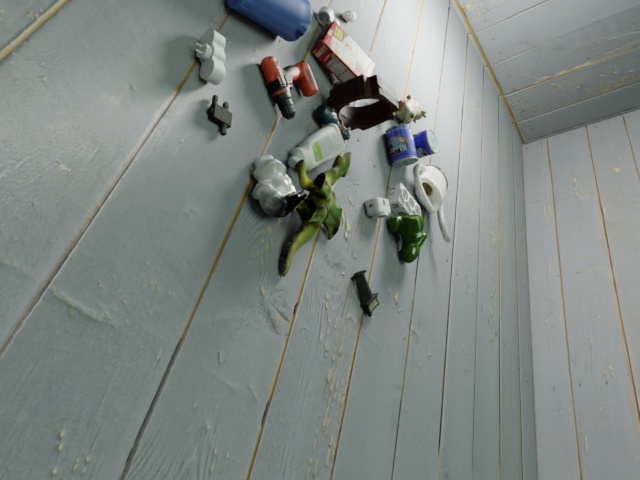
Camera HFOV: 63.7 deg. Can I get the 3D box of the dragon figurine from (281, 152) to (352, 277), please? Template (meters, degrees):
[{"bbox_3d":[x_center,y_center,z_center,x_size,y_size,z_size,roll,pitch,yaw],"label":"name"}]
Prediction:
[{"bbox_3d":[0.004,-0.072,1.434,0.240,0.122,0.414,34,69,-54],"label":"dragon figurine"}]

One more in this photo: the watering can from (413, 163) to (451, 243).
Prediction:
[{"bbox_3d":[0.477,-0.175,2.144,0.343,0.103,0.229,60,36,-18],"label":"watering can"}]

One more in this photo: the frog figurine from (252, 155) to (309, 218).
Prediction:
[{"bbox_3d":[-0.122,-0.137,1.305,0.161,0.120,0.139,41,41,16],"label":"frog figurine"}]
